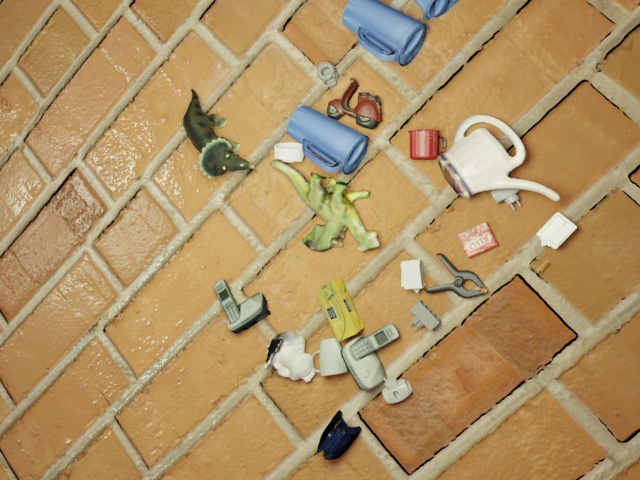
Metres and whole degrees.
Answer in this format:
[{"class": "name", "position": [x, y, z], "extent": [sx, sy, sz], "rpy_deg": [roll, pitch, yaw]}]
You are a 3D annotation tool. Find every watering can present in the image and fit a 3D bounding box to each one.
[{"class": "watering can", "position": [0.467, -0.192, 1.411], "extent": [0.223, 0.103, 0.354], "rpy_deg": [-35, 61, 13]}]

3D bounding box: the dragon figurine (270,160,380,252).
[{"class": "dragon figurine", "position": [0.005, -0.080, 1.581], "extent": [0.412, 0.123, 0.240], "rpy_deg": [21, 102, 19]}]

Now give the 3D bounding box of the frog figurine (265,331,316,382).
[{"class": "frog figurine", "position": [-0.082, 0.363, 1.598], "extent": [0.158, 0.123, 0.138], "rpy_deg": [26, 88, -19]}]
